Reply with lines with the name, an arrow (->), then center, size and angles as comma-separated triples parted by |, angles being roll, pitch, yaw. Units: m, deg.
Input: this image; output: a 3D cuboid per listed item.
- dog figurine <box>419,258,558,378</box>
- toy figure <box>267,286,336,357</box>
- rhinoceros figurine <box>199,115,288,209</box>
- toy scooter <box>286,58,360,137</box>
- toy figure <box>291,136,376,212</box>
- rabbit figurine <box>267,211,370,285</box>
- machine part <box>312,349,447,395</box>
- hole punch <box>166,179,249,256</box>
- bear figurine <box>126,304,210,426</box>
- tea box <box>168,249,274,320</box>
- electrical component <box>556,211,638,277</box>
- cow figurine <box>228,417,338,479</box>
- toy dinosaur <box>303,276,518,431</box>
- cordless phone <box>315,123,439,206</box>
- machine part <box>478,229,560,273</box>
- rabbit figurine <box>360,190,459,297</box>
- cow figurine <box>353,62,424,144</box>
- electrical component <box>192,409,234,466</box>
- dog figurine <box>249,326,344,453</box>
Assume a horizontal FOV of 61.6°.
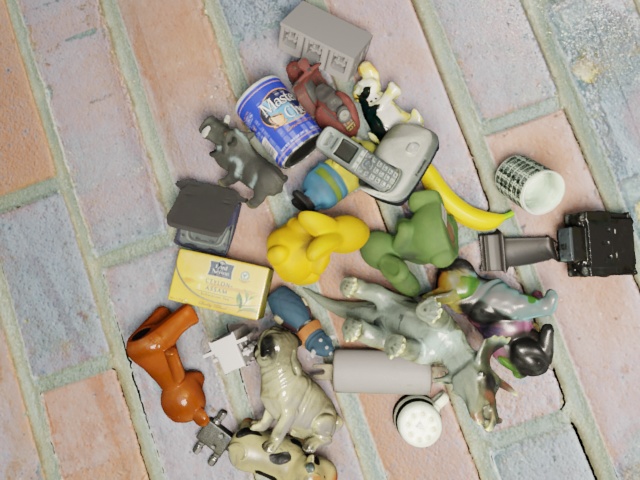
dog figurine -> 0.281, 0.132, 0.928 | 0.219, 0.108, 0.191 | 6, 88, 9
toy figure -> -0.031, 0.149, 0.959 | 0.064, 0.057, 0.154 | -42, 71, 1
rhinoceros figurine -> -0.143, -0.144, 0.964 | 0.190, 0.112, 0.073 | 43, 54, 11
toy scooter -> 0.002, -0.262, 0.963 | 0.075, 0.135, 0.184 | -42, 85, -2
toy figure -> 0.033, -0.112, 0.971 | 0.180, 0.082, 0.089 | -44, 105, -15
rabbit figurine -> -0.002, -0.003, 0.928 | 0.173, 0.162, 0.122 | -15, 74, 8
machine part -> 0.108, 0.230, 0.942 | 0.243, 0.079, 0.079 | 0, 85, 5
hole punch -> -0.210, -0.039, 0.993 | 0.142, 0.092, 0.116 | 13, 55, 7
bear figurine -> -0.251, 0.228, 0.960 | 0.132, 0.120, 0.195 | -48, 115, -41
tea box -> -0.178, 0.080, 0.979 | 0.170, 0.068, 0.098 | 11, 86, 6
electrical component -> 0.475, 0.008, 0.928 | 0.134, 0.058, 0.115 | -2, 83, -17
cow figurine -> -0.063, 0.377, 0.917 | 0.195, 0.127, 0.085 | 16, 90, 8
toy dinosaur -> 0.148, 0.148, 0.887 | 0.192, 0.405, 0.131 | 31, 86, -35
cordless phone -> 0.094, -0.156, 0.909 | 0.184, 0.089, 0.146 | 33, 82, -8
machine part -> 0.356, 0.018, 0.964 | 0.139, 0.039, 0.084 | -2, 80, 5
rabbit figurine -> 0.152, 0.018, 0.942 | 0.170, 0.121, 0.159 | -17, 55, 27
cow figurine -> 0.109, -0.243, 0.991 | 0.098, 0.068, 0.167 | -40, 83, 6
electrical component -> -0.188, 0.359, 0.979 | 0.063, 0.021, 0.094 | 35, 87, 6
dog figurine -> -0.031, 0.242, 0.908 | 0.172, 0.121, 0.190 | 5, 97, -35
